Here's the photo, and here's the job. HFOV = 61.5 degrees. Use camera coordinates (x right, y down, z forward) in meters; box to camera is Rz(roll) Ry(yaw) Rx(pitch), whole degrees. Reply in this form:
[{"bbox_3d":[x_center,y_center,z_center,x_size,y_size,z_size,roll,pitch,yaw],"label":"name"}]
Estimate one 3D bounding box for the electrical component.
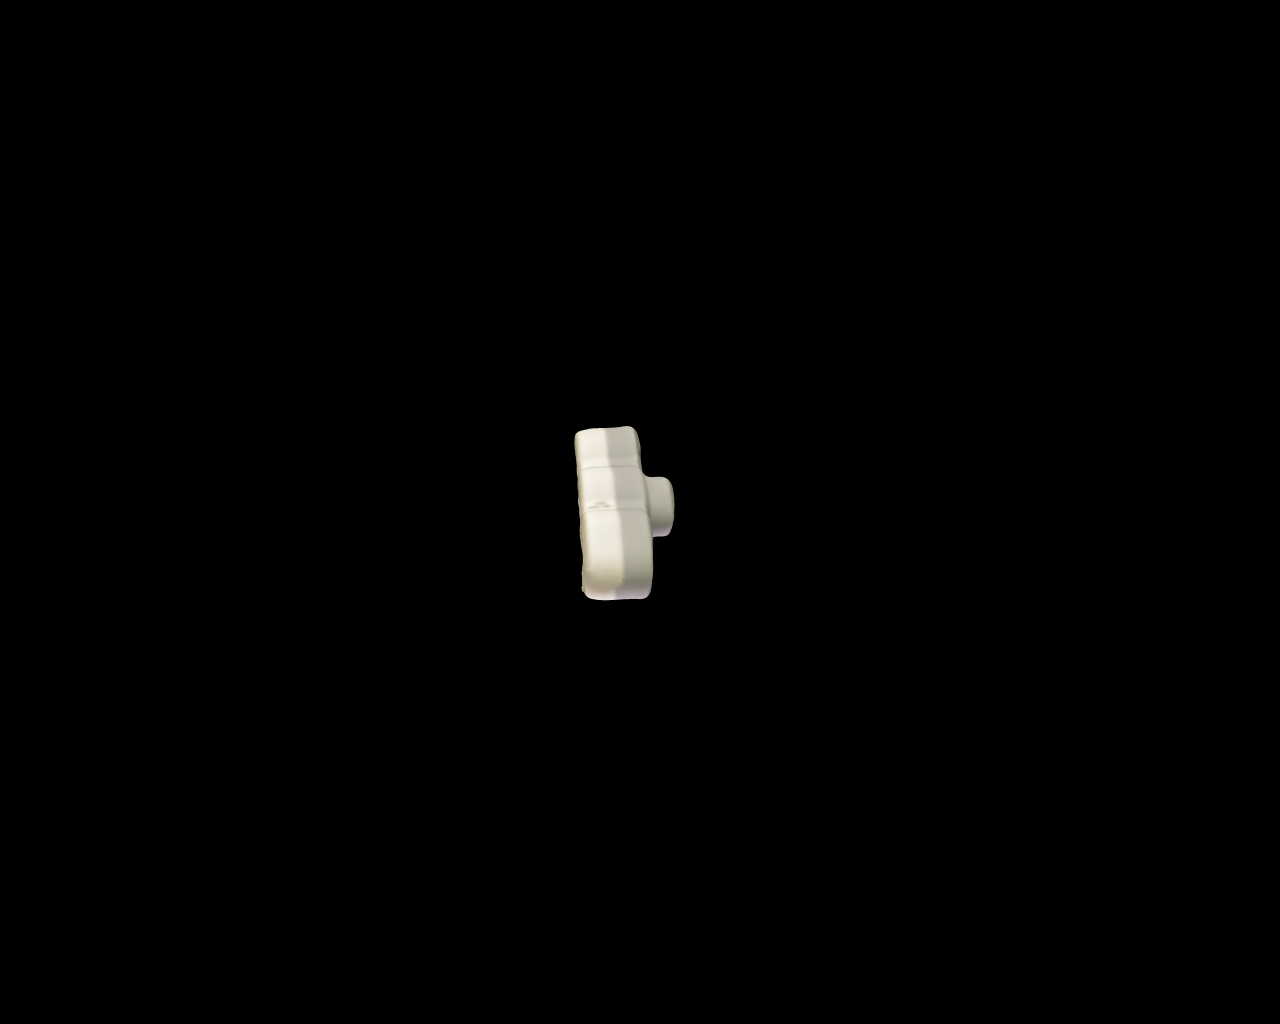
[{"bbox_3d":[0.001,-0.003,0.650,0.074,0.052,0.138,-3,37,-4],"label":"electrical component"}]
